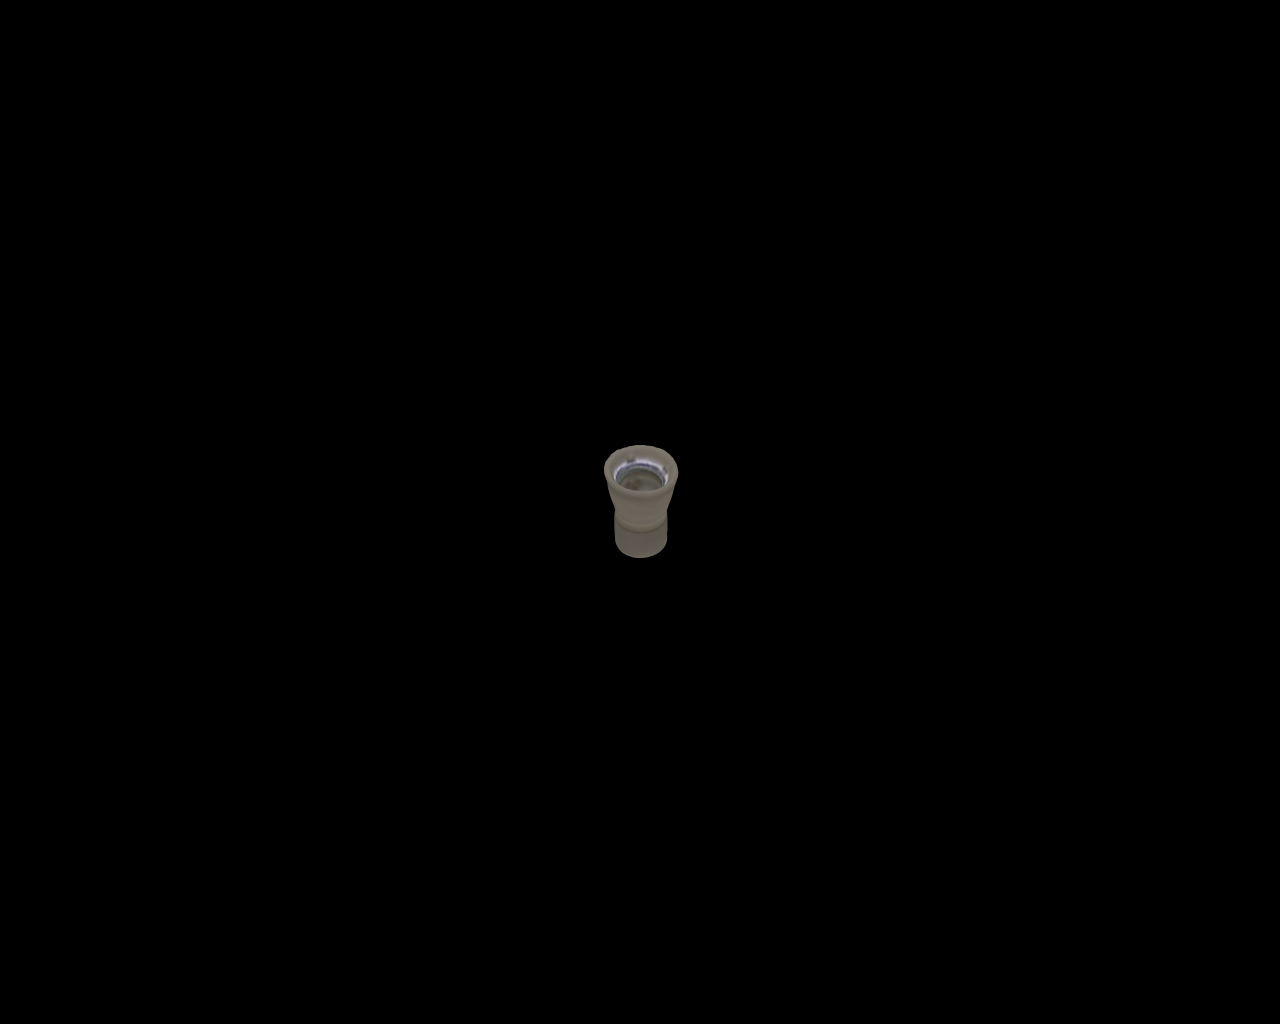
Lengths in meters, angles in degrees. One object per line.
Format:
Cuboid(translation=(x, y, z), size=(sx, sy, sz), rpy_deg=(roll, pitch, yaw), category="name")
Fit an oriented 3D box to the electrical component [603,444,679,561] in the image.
Cuboid(translation=(0.001, -0.003, 0.650), size=(0.044, 0.065, 0.044), rpy_deg=(0, 43, 0), category="electrical component")
